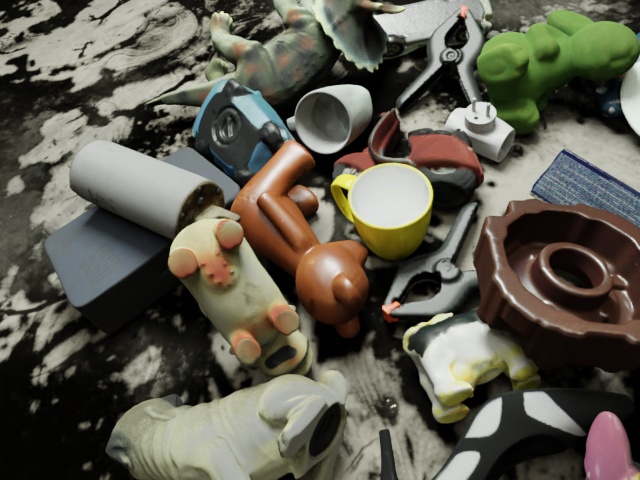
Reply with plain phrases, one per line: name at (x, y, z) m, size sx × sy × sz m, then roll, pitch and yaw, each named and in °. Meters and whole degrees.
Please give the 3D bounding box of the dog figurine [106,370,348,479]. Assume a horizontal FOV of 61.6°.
dog figurine at (-0.087, 0.167, 0.498) m, size 0.191 × 0.121 × 0.172 m, roll 21°, pitch 51°, yaw 32°

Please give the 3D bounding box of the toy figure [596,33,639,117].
toy figure at (0.398, -0.206, 0.682) m, size 0.064 × 0.057 × 0.154 m, roll 29°, pitch 71°, yaw 34°

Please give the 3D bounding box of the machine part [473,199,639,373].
machine part at (0.225, 0.036, 0.483) m, size 0.179 × 0.056 × 0.179 m, roll 3°, pitch 46°, yaw -3°

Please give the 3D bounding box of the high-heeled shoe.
high-heeled shoe at (0.153, 0.209, 0.439) m, size 0.249 × 0.086 × 0.145 m, roll -14°, pitch 58°, yaw 8°

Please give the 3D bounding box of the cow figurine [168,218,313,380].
cow figurine at (-0.073, 0.065, 0.526) m, size 0.085 × 0.194 × 0.127 m, roll -37°, pitch 20°, yaw -10°

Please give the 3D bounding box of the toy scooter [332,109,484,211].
toy scooter at (0.111, -0.107, 0.665) m, size 0.184 × 0.075 × 0.135 m, roll 4°, pitch 56°, yaw 20°

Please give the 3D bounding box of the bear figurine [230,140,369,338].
bear figurine at (-0.004, 0.001, 0.588) m, size 0.196 × 0.120 × 0.132 m, roll 35°, pitch 65°, yaw 27°

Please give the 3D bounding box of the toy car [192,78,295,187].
toy car at (-0.083, -0.132, 0.701) m, size 0.162 × 0.103 × 0.109 m, roll 42°, pitch 112°, yaw 27°

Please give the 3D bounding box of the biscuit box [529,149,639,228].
biscuit box at (0.321, -0.013, 0.551) m, size 0.203 × 0.059 × 0.062 m, roll 46°, pitch 112°, yaw 32°

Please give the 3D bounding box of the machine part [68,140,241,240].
machine part at (-0.195, -0.054, 0.601) m, size 0.243 × 0.079 × 0.079 m, roll 22°, pitch 63°, yaw 23°

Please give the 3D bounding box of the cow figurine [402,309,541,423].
cow figurine at (0.170, 0.099, 0.518) m, size 0.167 × 0.068 × 0.098 m, roll -21°, pitch 49°, yaw -4°

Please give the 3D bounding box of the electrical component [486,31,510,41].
electrical component at (0.278, -0.274, 0.773) m, size 0.094 × 0.021 × 0.063 m, roll 24°, pitch 64°, yaw 26°

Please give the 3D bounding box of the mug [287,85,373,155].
mug at (0.018, -0.164, 0.716) m, size 0.110 × 0.080 × 0.107 m, roll -6°, pitch 20°, yaw 35°

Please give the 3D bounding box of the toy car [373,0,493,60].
toy car at (0.156, -0.322, 0.806) m, size 0.202 × 0.056 × 0.073 m, roll -10°, pitch 76°, yaw 4°

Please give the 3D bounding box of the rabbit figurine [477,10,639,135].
rabbit figurine at (0.301, -0.217, 0.670) m, size 0.170 × 0.121 × 0.159 m, roll -5°, pitch 33°, yaw 32°

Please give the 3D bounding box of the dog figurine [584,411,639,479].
dog figurine at (0.200, 0.232, 0.359) m, size 0.109 × 0.191 × 0.219 m, roll 18°, pitch 77°, yaw 29°

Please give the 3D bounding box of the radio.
radio at (-0.210, -0.008, 0.665) m, size 0.229 × 0.073 × 0.131 m, roll -38°, pitch 56°, yaw -16°

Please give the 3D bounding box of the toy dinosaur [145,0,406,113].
toy dinosaur at (-0.058, -0.252, 0.765) m, size 0.405 × 0.131 × 0.192 m, roll -38°, pitch 62°, yaw 12°
